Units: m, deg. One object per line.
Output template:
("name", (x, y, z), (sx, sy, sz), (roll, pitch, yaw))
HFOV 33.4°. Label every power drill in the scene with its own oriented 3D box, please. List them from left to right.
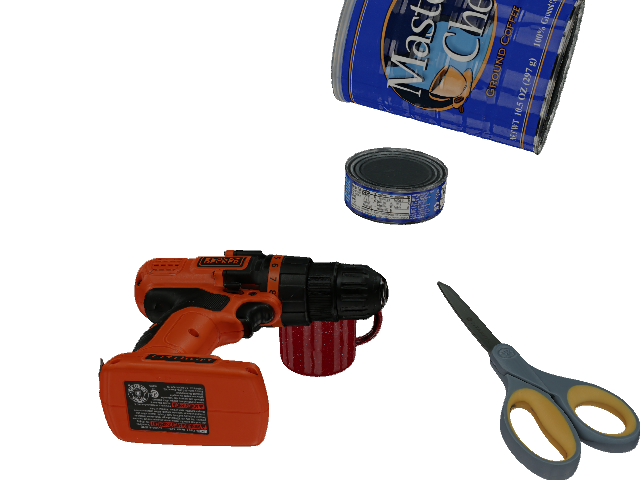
("power drill", (-0.053, 0.064, 0.709), (0.184, 0.057, 0.187), (-1, 22, 10))

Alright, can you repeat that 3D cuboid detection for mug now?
("mug", (0.009, 0.089, 1.134), (0.117, 0.081, 0.093), (-7, 26, -12))

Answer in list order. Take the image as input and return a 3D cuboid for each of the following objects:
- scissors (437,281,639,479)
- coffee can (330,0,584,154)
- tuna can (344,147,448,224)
("scissors", (0.145, 0.084, 0.715), (0.096, 0.016, 0.202), (-1, 32, -7))
("coffee can", (0.090, -0.124, 0.701), (0.140, 0.103, 0.102), (17, 4, 13))
("tuna can", (0.062, -0.046, 0.891), (0.086, 0.034, 0.086), (2, 28, -1))
